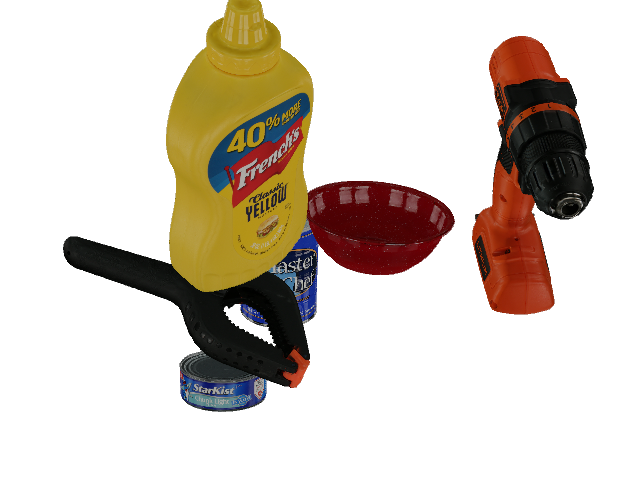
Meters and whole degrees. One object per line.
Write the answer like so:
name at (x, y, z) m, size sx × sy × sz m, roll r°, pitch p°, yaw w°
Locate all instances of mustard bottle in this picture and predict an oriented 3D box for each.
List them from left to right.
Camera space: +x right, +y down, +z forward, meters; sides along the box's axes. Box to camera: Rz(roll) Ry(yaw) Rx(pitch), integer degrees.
mustard bottle at (-0.047, -0.060, 0.632) m, size 0.096 × 0.192 × 0.058 m, roll -32°, pitch 56°, yaw -30°

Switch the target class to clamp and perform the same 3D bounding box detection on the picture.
clamp at (-0.093, 0.039, 0.852) m, size 0.164 × 0.210 × 0.036 m, roll -23°, pitch -28°, yaw -33°

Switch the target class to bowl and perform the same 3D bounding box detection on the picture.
bowl at (0.057, -0.008, 1.121) m, size 0.162 × 0.055 × 0.162 m, roll 5°, pitch 26°, yaw -2°

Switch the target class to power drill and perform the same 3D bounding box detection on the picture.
power drill at (0.158, -0.033, 0.803) m, size 0.057 × 0.188 × 0.184 m, roll 0°, pitch 43°, yaw -1°

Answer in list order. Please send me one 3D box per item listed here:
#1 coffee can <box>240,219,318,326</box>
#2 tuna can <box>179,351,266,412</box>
coffee can at (-0.054, 0.028, 1.394) m, size 0.103 × 0.140 × 0.103 m, roll 1°, pitch 25°, yaw -1°
tuna can at (-0.095, 0.136, 1.041) m, size 0.086 × 0.034 × 0.086 m, roll 1°, pitch 14°, yaw -1°
